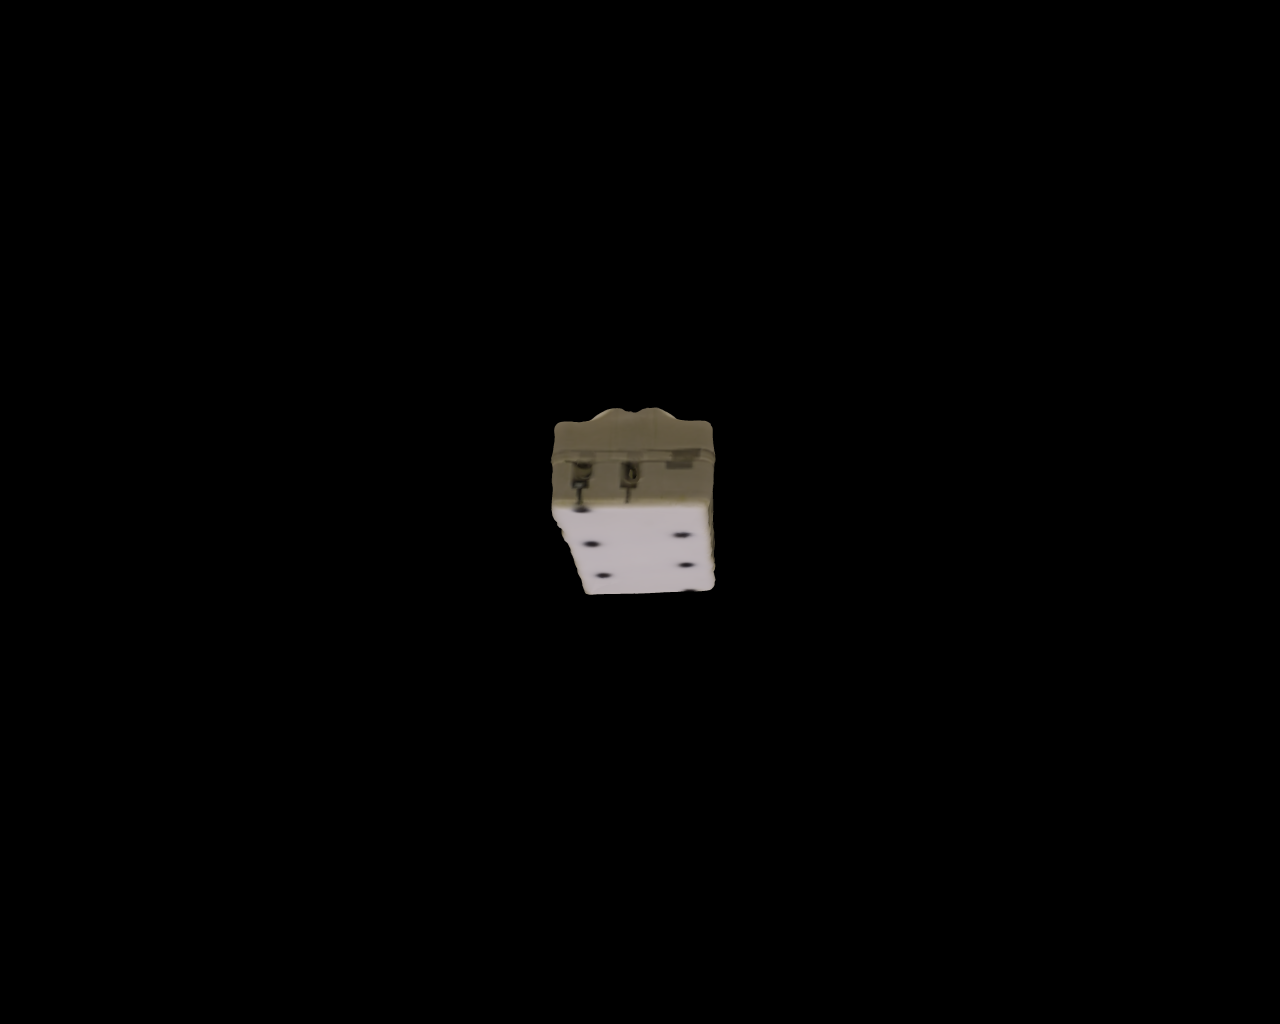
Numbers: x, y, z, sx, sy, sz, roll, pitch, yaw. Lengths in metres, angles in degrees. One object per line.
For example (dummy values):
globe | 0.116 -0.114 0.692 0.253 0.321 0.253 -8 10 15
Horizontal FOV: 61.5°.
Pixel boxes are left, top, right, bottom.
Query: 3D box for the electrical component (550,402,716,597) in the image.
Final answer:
electrical component | 0.001 -0.003 0.650 0.089 0.062 0.150 -1 -23 3
